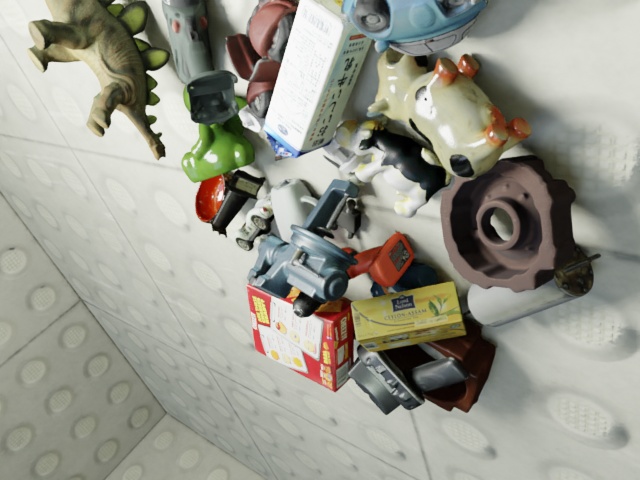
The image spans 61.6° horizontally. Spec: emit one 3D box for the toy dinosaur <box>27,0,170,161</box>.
[{"bbox_3d":[-0.383,-0.344,0.897,0.105,0.198,0.470,1,129,48],"label":"toy dinosaur"}]

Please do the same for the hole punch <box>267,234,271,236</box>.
[{"bbox_3d":[-0.070,0.065,1.134,0.116,0.092,0.142,1,133,52],"label":"hole punch"}]

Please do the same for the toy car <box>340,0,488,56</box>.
[{"bbox_3d":[0.112,-0.251,0.570,0.162,0.109,0.102,4,155,30],"label":"toy car"}]

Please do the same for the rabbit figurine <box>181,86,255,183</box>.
[{"bbox_3d":[-0.189,-0.199,0.935,0.159,0.121,0.170,-3,111,57],"label":"rabbit figurine"}]

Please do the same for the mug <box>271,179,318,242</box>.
[{"bbox_3d":[-0.039,-0.054,0.968,0.110,0.081,0.107,4,125,48],"label":"mug"}]

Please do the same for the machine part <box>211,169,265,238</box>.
[{"bbox_3d":[-0.165,-0.070,1.031,0.039,0.084,0.138,45,111,36],"label":"machine part"}]

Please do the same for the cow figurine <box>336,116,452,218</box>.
[{"bbox_3d":[0.100,-0.118,0.752,0.167,0.068,0.098,42,142,-4],"label":"cow figurine"}]

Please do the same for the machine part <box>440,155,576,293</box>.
[{"bbox_3d":[0.231,-0.021,0.674,0.180,0.056,0.179,21,117,49],"label":"machine part"}]

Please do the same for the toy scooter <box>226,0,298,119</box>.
[{"bbox_3d":[-0.082,-0.275,0.764,0.135,0.075,0.183,58,143,20],"label":"toy scooter"}]

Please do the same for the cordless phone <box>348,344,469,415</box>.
[{"bbox_3d":[0.153,0.220,0.934,0.146,0.089,0.184,48,136,-5],"label":"cordless phone"}]

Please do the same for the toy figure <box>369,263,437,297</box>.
[{"bbox_3d":[0.143,0.079,0.941,0.058,0.064,0.154,11,163,-24],"label":"toy figure"}]

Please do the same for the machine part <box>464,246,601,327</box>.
[{"bbox_3d":[0.288,0.066,0.751,0.079,0.079,0.243,44,148,0],"label":"machine part"}]

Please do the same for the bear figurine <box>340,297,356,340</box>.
[{"bbox_3d":[0.030,0.153,1.095,0.132,0.120,0.196,51,146,-4],"label":"bear figurine"}]

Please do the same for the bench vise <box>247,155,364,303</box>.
[{"bbox_3d":[-0.009,-0.007,0.871,0.128,0.240,0.224,32,175,-30],"label":"bench vise"}]

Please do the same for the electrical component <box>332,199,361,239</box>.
[{"bbox_3d":[0.041,-0.043,0.946,0.063,0.021,0.093,29,147,22],"label":"electrical component"}]

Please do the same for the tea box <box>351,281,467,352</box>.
[{"bbox_3d":[0.146,0.128,0.875,0.170,0.068,0.098,-13,154,12],"label":"tea box"}]

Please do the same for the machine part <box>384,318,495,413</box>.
[{"bbox_3d":[0.210,0.210,0.993,0.201,0.087,0.201,26,145,27],"label":"machine part"}]

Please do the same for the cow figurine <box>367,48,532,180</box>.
[{"bbox_3d":[0.138,-0.155,0.643,0.195,0.085,0.127,54,138,14],"label":"cow figurine"}]

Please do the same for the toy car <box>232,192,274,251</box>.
[{"bbox_3d":[-0.123,-0.038,1.081,0.056,0.073,0.201,43,148,-1],"label":"toy car"}]

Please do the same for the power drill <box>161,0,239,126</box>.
[{"bbox_3d":[-0.186,-0.289,0.793,0.207,0.086,0.232,62,162,22],"label":"power drill"}]
